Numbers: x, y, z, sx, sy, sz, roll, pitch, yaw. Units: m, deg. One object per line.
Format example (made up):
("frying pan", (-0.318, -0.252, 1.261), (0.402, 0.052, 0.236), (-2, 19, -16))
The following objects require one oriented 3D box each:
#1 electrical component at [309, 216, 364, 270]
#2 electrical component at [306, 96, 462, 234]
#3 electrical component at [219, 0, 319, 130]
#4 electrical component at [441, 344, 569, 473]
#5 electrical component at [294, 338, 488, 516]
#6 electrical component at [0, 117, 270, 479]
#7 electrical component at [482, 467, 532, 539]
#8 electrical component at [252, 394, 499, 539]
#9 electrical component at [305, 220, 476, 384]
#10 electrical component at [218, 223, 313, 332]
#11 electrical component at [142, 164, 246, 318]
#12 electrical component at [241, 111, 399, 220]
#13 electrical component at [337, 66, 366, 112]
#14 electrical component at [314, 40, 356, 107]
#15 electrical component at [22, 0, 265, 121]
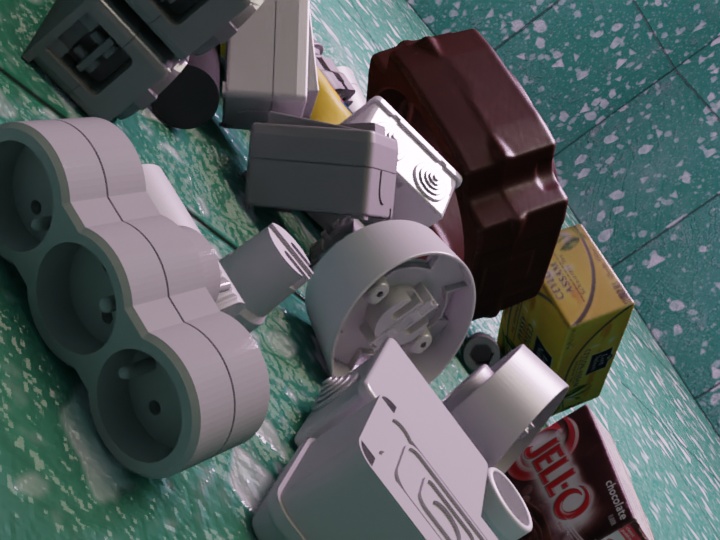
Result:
("electrical component", (0.000, 0.000, 0.715), (0.063, 0.042, 0.081), (48, 15, -17))
("electrical component", (0.008, -0.059, 0.758), (0.100, 0.100, 0.048), (42, 43, -17))
("electrical component", (-0.060, -0.145, 0.710), (0.061, 0.061, 0.096), (126, -34, -74))
("electrical component", (0.081, 0.094, 0.649), (0.064, 0.099, 0.099), (49, 14, 6))
("electrical component", (0.017, 0.092, 0.539), (0.099, 0.048, 0.099), (53, 14, -3))
("electrical component", (-0.077, 0.004, 0.397), (0.074, 0.052, 0.138), (-16, 70, -55))
("electrical component", (0.065, 0.137, 0.589), (0.040, 0.046, 0.040), (49, 15, -18))
("electrical component", (0.015, 0.119, 0.451), (0.113, 0.057, 0.078), (53, 14, -3))
("electrical component", (0.018, 0.023, 0.615), (0.099, 0.099, 0.064), (39, 14, -45))
("electrical component", (-0.052, 0.004, 0.531), (0.040, 0.046, 0.040), (49, 15, -17))
("electrical component", (-0.081, 0.001, 0.448), (0.081, 0.043, 0.043), (57, 15, 13))
("electrical component", (-0.029, -0.065, 0.678), (0.062, 0.096, 0.061), (-3, 99, -73))
("electrical component", (-0.021, -0.148, 0.971), (0.047, 0.055, 0.055), (61, 16, 15))
("electrical component", (-0.045, -0.158, 0.907), (0.057, 0.058, 0.078), (56, 25, 9))
("electrical component", (-0.111, -0.158, 0.600), (0.060, 0.105, 0.186), (47, 16, -25))
